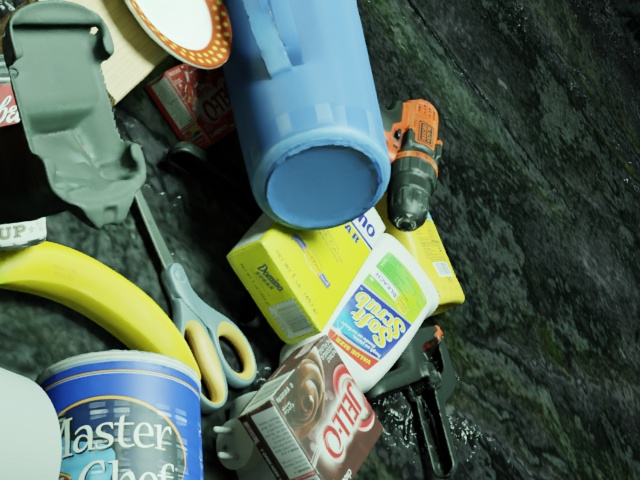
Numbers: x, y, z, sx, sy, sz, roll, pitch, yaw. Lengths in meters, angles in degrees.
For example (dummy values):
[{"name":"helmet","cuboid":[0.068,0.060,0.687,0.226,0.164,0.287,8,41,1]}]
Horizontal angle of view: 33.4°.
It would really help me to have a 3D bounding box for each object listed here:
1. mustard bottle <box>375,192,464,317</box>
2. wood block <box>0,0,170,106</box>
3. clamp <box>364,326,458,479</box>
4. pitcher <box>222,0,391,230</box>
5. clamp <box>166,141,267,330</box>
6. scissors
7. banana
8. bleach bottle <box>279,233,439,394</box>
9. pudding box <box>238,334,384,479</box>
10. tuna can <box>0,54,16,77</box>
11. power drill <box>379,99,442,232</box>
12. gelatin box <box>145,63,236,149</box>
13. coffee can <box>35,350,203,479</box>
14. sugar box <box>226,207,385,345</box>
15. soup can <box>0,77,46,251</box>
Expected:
[{"name":"mustard bottle","cuboid":[0.086,-0.015,1.116,0.096,0.058,0.192,1,65,-57]},{"name":"wood block","cuboid":[-0.169,-0.160,0.816,0.090,0.090,0.206,52,31,-16]},{"name":"clamp","cuboid":[0.102,0.148,1.028,0.120,0.039,0.171,56,30,-10]},{"name":"pitcher","cuboid":[-0.020,-0.133,0.877,0.149,0.145,0.243,12,42,-24]},{"name":"clamp","cuboid":[-0.041,-0.012,0.943,0.209,0.036,0.164,-12,81,-58]},{"name":"scissors","cuboid":[-0.099,0.038,0.834,0.096,0.016,0.202,13,55,-54]},{"name":"banana","cuboid":[-0.156,0.045,0.722,0.197,0.037,0.069,30,47,-43]},{"name":"bleach bottle","cuboid":[0.028,0.092,0.940,0.102,0.068,0.250,53,33,-11]},{"name":"pudding box","cuboid":[-0.004,0.134,0.784,0.090,0.039,0.113,58,31,-6]},{"name":"tuna can","cuboid":[-0.206,-0.078,0.702,0.086,0.034,0.086,-3,98,-24]},{"name":"power drill","cuboid":[0.034,-0.104,1.057,0.187,0.057,0.184,28,39,-15]},{"name":"gelatin box","cuboid":[-0.104,-0.123,0.943,0.073,0.030,0.089,57,31,-8]},{"name":"coffee can","cuboid":[-0.118,0.150,0.626,0.102,0.103,0.140,29,44,-43]},{"name":"sugar box","cuboid":[-0.006,0.001,0.909,0.093,0.048,0.176,58,36,-17]},{"name":"soup can","cuboid":[-0.203,-0.048,0.649,0.068,0.069,0.102,-18,109,-60]}]
